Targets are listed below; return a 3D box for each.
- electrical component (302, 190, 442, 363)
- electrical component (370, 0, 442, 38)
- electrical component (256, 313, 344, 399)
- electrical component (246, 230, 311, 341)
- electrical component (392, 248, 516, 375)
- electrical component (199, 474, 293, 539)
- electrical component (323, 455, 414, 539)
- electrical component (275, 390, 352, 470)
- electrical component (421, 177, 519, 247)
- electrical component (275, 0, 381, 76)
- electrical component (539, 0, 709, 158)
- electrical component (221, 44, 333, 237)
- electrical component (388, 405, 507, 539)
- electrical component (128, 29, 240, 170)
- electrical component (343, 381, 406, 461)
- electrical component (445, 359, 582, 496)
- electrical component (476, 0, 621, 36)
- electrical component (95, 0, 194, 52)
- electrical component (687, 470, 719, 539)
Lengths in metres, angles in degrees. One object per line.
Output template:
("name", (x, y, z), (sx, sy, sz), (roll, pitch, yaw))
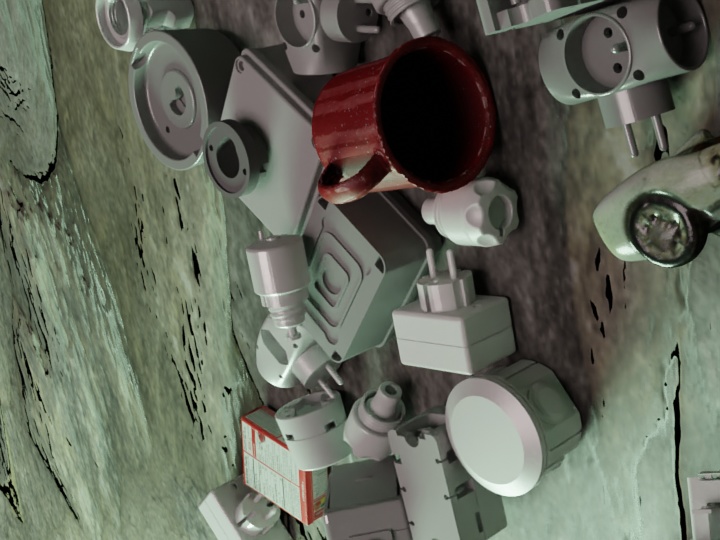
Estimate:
("electrical component", (0.000, 0.000, 0.761), (0.078, 0.057, 0.113), (48, 137, 24))
("electrical component", (0.029, -0.169, 0.662), (0.043, 0.043, 0.062), (-34, 81, 51))
("electrical component", (-0.041, 0.067, 0.851), (0.079, 0.043, 0.077), (49, 137, 22))
("electrical component", (-0.054, 0.011, 0.749), (0.040, 0.040, 0.078), (6, 112, 48))
("electrical component", (0.059, 0.023, 0.711), (0.066, 0.047, 0.076), (4, 110, 49))
("electrical component", (-0.098, 0.227, 0.989), (0.083, 0.047, 0.075), (54, 137, 16))
("electrical component", (0.008, 0.182, 0.797), (0.096, 0.062, 0.061), (-81, -21, -78))
("electrical component", (-0.035, 0.129, 0.865), (0.055, 0.055, 0.047), (-6, 106, 51))
("electrical component", (0.066, -0.037, 0.679), (0.062, 0.043, 0.043), (5, 110, 50))
("electrical component", (-0.015, -0.170, 0.712), (0.079, 0.044, 0.077), (16, 118, 45))
("electrical component", (0.141, -0.098, 0.562), (0.077, 0.044, 0.079), (-9, 100, 51))
("electrical component", (-0.048, -0.090, 0.777), (0.108, 0.056, 0.108), (46, 136, 26))
("electrical component", (0.065, 0.145, 0.753), (0.050, 0.056, 0.089), (-2, 105, 50))
("electrical component", (-0.127, -0.137, 0.844), (0.108, 0.060, 0.108), (23, 123, 42))
("electrical component", (0.014, 0.110, 0.806), (0.043, 0.043, 0.062), (45, 135, 27))
("electrical component", (0.099, 0.101, 0.697), (0.080, 0.051, 0.080), (24, 124, 41))
("electrical component", (0.101, -0.158, 0.545), (0.050, 0.089, 0.055), (-8, 100, 51))
("electrical component", (-0.177, -0.209, 0.873), (0.058, 0.057, 0.078), (54, 139, 17))
("electrical component", (0.205, 0.139, 0.576), (0.042, 0.081, 0.063), (-15, 72, 51))
